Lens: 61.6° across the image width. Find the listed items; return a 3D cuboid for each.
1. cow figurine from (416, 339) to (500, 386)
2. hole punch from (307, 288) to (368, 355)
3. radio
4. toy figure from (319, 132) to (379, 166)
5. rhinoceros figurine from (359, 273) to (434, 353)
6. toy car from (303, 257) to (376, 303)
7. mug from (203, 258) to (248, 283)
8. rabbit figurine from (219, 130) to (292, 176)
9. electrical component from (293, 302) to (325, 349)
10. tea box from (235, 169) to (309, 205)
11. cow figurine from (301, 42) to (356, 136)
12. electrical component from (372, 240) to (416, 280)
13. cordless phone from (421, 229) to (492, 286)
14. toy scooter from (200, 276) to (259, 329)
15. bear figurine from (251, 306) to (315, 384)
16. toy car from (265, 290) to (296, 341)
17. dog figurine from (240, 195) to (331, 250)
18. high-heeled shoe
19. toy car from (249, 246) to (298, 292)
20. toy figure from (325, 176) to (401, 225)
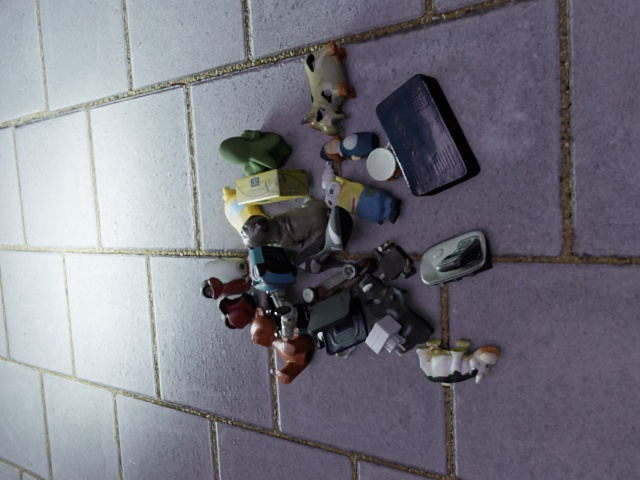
[{"bbox_3d":[0.290,0.260,1.110,0.167,0.068,0.098,-4,99,39],"label":"cow figurine"},{"bbox_3d":[0.044,0.182,1.196,0.142,0.116,0.092,-30,113,22],"label":"hole punch"},{"bbox_3d":[0.216,-0.208,1.103,0.131,0.073,0.229,-30,77,35],"label":"radio"},{"bbox_3d":[0.059,-0.211,1.222,0.155,0.064,0.057,-4,134,34],"label":"toy figure"},{"bbox_3d":[0.159,0.155,1.169,0.190,0.073,0.112,45,137,20],"label":"rhinoceros figurine"},{"bbox_3d":[0.048,0.096,1.241,0.202,0.089,0.053,-32,74,36],"label":"toy car"},{"bbox_3d":[-0.251,0.098,1.466,0.107,0.081,0.109,-18,90,27],"label":"mug"},{"bbox_3d":[-0.161,-0.206,1.306,0.159,0.170,0.121,11,103,35],"label":"rabbit figurine"},{"bbox_3d":[-0.018,0.206,1.318,0.048,0.075,0.119,-11,92,35],"label":"electrical component"},{"bbox_3d":[-0.119,-0.128,1.316,0.170,0.098,0.068,-5,91,48],"label":"tea box"},{"bbox_3d":[0.011,-0.333,1.224,0.127,0.085,0.194,-11,92,30],"label":"cow figurine"},{"bbox_3d":[0.164,0.045,1.186,0.078,0.045,0.102,-42,72,30],"label":"electrical component"},{"bbox_3d":[0.247,0.049,1.044,0.147,0.184,0.088,-24,87,35],"label":"cordless phone"},{"bbox_3d":[-0.219,0.157,1.428,0.135,0.075,0.183,-23,121,13],"label":"toy scooter"},{"bbox_3d":[-0.115,0.257,1.361,0.196,0.132,0.120,23,112,24],"label":"bear figurine"},{"bbox_3d":[-0.096,0.173,1.321,0.202,0.056,0.073,-128,37,-63],"label":"toy car"},{"bbox_3d":[-0.071,-0.035,1.253,0.172,0.190,0.121,-34,76,31],"label":"dog figurine"},{"bbox_3d":[-0.003,-0.004,1.224,0.145,0.086,0.248,9,142,15],"label":"high-heeled shoe"},{"bbox_3d":[-0.130,0.072,1.323,0.102,0.109,0.162,-61,40,34],"label":"toy car"},{"bbox_3d":[0.094,-0.087,1.199,0.180,0.089,0.082,17,94,23],"label":"toy figure"}]
